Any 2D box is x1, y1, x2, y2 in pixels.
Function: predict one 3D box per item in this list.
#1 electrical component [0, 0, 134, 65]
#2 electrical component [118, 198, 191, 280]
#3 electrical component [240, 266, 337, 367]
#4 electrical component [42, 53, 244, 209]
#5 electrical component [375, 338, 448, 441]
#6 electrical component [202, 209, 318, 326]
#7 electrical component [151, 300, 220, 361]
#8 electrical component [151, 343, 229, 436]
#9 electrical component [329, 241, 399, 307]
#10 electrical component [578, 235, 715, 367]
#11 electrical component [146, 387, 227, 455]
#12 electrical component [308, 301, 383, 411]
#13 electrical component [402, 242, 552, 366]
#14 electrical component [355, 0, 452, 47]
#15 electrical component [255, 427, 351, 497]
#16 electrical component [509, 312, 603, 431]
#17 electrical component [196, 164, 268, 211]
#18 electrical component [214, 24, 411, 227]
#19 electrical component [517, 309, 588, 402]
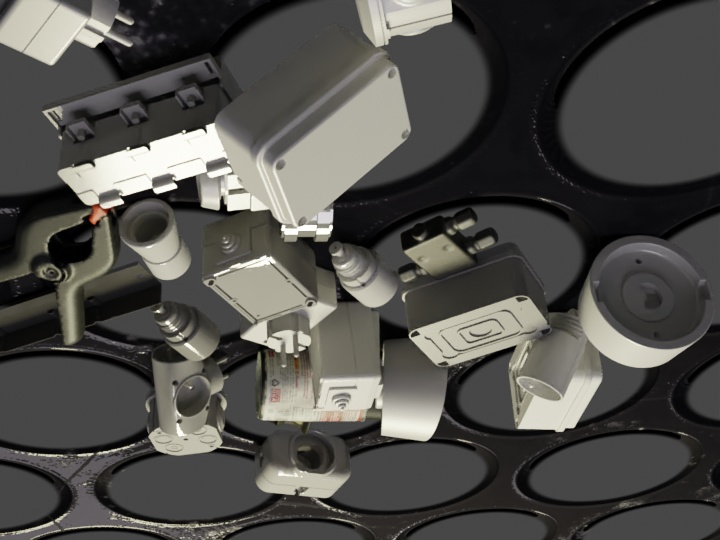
[{"bbox_3d":[-0.166,-0.154,0.625,0.077,0.065,0.047,23,137,-35],"label":"electrical component"},{"bbox_3d":[-0.157,-0.021,0.843,0.044,0.044,0.065,-9,150,5],"label":"electrical component"},{"bbox_3d":[-0.061,0.046,0.920,0.047,0.075,0.083,20,138,-32],"label":"electrical component"},{"bbox_3d":[-0.140,-0.091,0.723,0.121,0.063,0.078,-15,144,13],"label":"electrical component"},{"bbox_3d":[0.047,0.110,1.012,0.064,0.099,0.099,2,145,1],"label":"electrical component"},{"bbox_3d":[-0.082,-0.010,0.850,0.062,0.061,0.096,-19,143,19],"label":"electrical component"},{"bbox_3d":[-0.156,0.049,0.943,0.040,0.040,0.078,-19,143,19],"label":"electrical component"},{"bbox_3d":[-0.155,0.104,1.008,0.079,0.044,0.077,-23,122,-40],"label":"electrical component"},{"bbox_3d":[0.000,0.000,0.894,0.040,0.040,0.078,-22,142,23],"label":"electrical component"},{"bbox_3d":[0.239,0.032,0.919,0.108,0.108,0.060,1,151,-9],"label":"electrical component"},{"bbox_3d":[-0.173,0.146,1.072,0.080,0.051,0.080,-4,145,-3],"label":"electrical component"},{"bbox_3d":[-0.012,0.082,0.962,0.061,0.096,0.061,-1,145,-11],"label":"electrical component"},{"bbox_3d":[0.101,0.031,0.938,0.113,0.057,0.078,-20,143,20],"label":"electrical component"},{"bbox_3d":[0.020,-0.172,0.615,0.051,0.080,0.080,-13,145,2],"label":"electrical component"},{"bbox_3d":[-0.061,0.210,1.177,0.095,0.053,0.059,11,142,-22],"label":"electrical component"},{"bbox_3d":[0.185,0.098,1.029,0.057,0.078,0.113,2,145,-6],"label":"electrical component"},{"bbox_3d":[-0.090,-0.069,0.778,0.055,0.048,0.066,-7,146,-12],"label":"electrical component"},{"bbox_3d":[-0.027,-0.092,0.693,0.113,0.057,0.078,-41,148,-16],"label":"electrical component"},{"bbox_3d":[0.174,0.070,0.948,0.043,0.081,0.043,25,160,10],"label":"electrical component"}]
